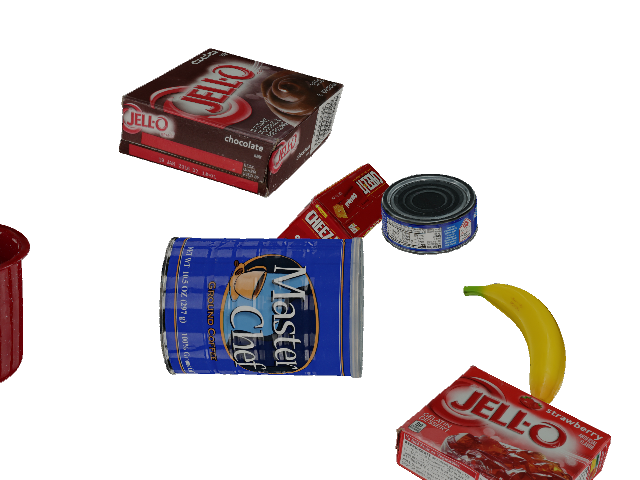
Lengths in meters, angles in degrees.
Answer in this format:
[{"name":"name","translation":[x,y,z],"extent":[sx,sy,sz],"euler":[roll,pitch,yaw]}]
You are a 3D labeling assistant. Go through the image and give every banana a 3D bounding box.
[{"name":"banana","translation":[0.220,0.101,1.135],"extent":[0.069,0.037,0.198],"euler":[-27,36,0]}]

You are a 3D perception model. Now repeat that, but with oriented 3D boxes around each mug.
[{"name":"mug","translation":[-0.231,0.044,0.641],"extent":[0.093,0.081,0.117],"euler":[20,26,35]}]

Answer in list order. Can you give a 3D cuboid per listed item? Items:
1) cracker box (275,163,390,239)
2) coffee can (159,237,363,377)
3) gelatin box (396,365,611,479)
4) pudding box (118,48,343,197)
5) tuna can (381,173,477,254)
[{"name":"cracker box","translation":[-0.021,0.014,1.260],"extent":[0.214,0.072,0.164],"euler":[-43,-2,30]},{"name":"coffee can","translation":[-0.039,0.049,0.786],"extent":[0.140,0.103,0.103],"euler":[0,0,4]},{"name":"gelatin box","translation":[0.096,0.110,0.566],"extent":[0.089,0.030,0.073],"euler":[27,39,31]},{"name":"pudding box","translation":[-0.048,-0.070,0.604],"extent":[0.090,0.039,0.113],"euler":[18,26,13]},{"name":"tuna can","translation":[0.096,-0.025,0.948],"extent":[0.086,0.034,0.086],"euler":[-4,34,3]}]
